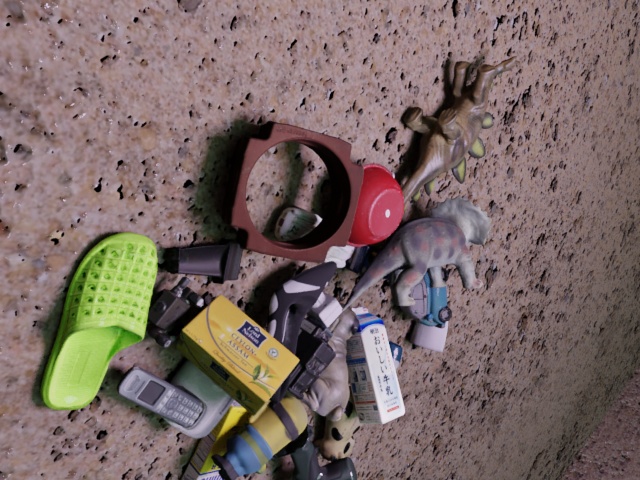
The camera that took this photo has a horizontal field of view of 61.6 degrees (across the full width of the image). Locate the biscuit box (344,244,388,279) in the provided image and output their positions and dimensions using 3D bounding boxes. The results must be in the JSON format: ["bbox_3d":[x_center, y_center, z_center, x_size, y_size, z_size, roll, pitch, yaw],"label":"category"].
[{"bbox_3d":[0.135,0.047,1.127,0.202,0.059,0.062,12,99,-45],"label":"biscuit box"}]

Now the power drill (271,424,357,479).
[{"bbox_3d":[-0.052,0.477,1.098,0.232,0.086,0.207,-21,112,5],"label":"power drill"}]

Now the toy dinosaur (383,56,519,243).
[{"bbox_3d":[0.261,-0.201,1.109,0.471,0.105,0.198,-46,137,-8],"label":"toy dinosaur"}]

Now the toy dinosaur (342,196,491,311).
[{"bbox_3d":[0.205,0.017,1.067,0.405,0.131,0.192,-9,93,-38],"label":"toy dinosaur"}]

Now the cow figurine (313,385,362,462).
[{"bbox_3d":[0.044,0.406,1.182,0.127,0.086,0.194,-29,127,-38],"label":"cow figurine"}]

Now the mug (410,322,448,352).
[{"bbox_3d":[0.282,0.215,1.321,0.109,0.081,0.107,18,86,-41],"label":"mug"}]

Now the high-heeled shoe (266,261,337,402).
[{"bbox_3d":[-0.036,0.157,0.933,0.249,0.145,0.086,-41,155,3],"label":"high-heeled shoe"}]

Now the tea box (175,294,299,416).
[{"bbox_3d":[-0.131,0.180,0.848,0.098,0.170,0.068,-48,172,-43],"label":"tea box"}]

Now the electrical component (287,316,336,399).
[{"bbox_3d":[-0.040,0.209,0.999,0.134,0.115,0.058,-50,135,-12],"label":"electrical component"}]

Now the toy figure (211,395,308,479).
[{"bbox_3d":[-0.101,0.353,0.956,0.180,0.089,0.082,-37,138,-33],"label":"toy figure"}]

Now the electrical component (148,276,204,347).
[{"bbox_3d":[-0.223,0.112,0.827,0.102,0.045,0.078,-51,166,-18],"label":"electrical component"}]

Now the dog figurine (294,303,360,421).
[{"bbox_3d":[0.031,0.229,1.039,0.190,0.173,0.121,-54,145,-1],"label":"dog figurine"}]

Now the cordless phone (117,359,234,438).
[{"bbox_3d":[-0.222,0.220,0.863,0.146,0.089,0.184,-54,130,-10],"label":"cordless phone"}]

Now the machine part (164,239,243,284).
[{"bbox_3d":[-0.180,0.033,0.851,0.139,0.039,0.084,7,109,-45],"label":"machine part"}]

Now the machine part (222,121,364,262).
[{"bbox_3d":[-0.045,-0.074,0.851,0.201,0.087,0.200,11,95,-21],"label":"machine part"}]

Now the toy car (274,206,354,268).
[{"bbox_3d":[-0.002,-0.003,0.983,0.201,0.056,0.073,24,91,-45],"label":"toy car"}]

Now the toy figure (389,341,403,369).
[{"bbox_3d":[0.139,0.309,1.249,0.064,0.058,0.154,26,92,-7],"label":"toy figure"}]

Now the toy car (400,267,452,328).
[{"bbox_3d":[0.232,0.126,1.224,0.103,0.109,0.161,-9,106,-21],"label":"toy car"}]
